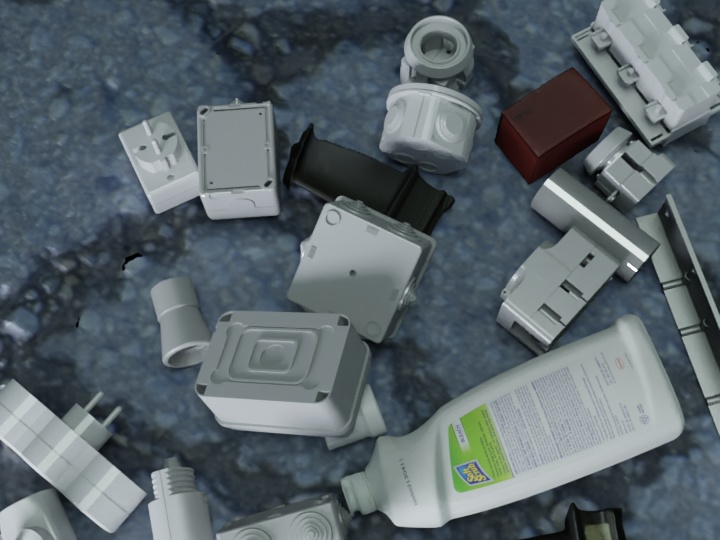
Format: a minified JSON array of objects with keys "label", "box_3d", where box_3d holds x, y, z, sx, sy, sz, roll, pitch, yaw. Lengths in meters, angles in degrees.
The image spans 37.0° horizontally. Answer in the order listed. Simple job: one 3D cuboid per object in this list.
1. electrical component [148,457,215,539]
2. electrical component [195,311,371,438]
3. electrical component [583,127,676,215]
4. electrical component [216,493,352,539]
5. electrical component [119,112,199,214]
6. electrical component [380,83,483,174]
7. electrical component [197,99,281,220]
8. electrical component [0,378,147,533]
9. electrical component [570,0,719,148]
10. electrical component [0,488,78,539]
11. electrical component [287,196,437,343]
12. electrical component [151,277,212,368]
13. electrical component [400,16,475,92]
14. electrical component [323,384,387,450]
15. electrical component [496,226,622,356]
[{"label":"electrical component","box_3d":[-0.133,0.179,0.794,0.043,0.043,0.081,-13,70,-4]},{"label":"electrical component","box_3d":[-0.055,0.078,0.800,0.113,0.057,0.078,1,55,23]},{"label":"electrical component","box_3d":[0.218,-0.084,0.885,0.066,0.048,0.055,-42,82,-13]},{"label":"electrical component","box_3d":[-0.053,0.193,0.760,0.100,0.099,0.048,-15,83,-4]},{"label":"electrical component","box_3d":[-0.165,-0.096,0.879,0.047,0.076,0.065,-25,71,-8]},{"label":"electrical component","box_3d":[0.058,-0.116,0.882,0.080,0.080,0.051,13,76,6]},{"label":"electrical component","box_3d":[-0.099,-0.094,0.885,0.062,0.061,0.096,-4,70,-1]},{"label":"electrical component","box_3d":[-0.213,0.126,0.811,0.138,0.052,0.073,37,74,13]},{"label":"electrical component","box_3d":[0.247,-0.175,0.908,0.079,0.063,0.121,-28,72,-9]},{"label":"electrical component","box_3d":[-0.231,0.201,0.765,0.044,0.079,0.077,-29,78,5]},{"label":"electrical component","box_3d":[0.000,0.000,0.836,0.100,0.048,0.099,26,102,10]},{"label":"electrical component","box_3d":[-0.142,0.039,0.849,0.044,0.044,0.065,-18,66,-6]},{"label":"electrical component","box_3d":[0.066,-0.179,0.916,0.058,0.057,0.078,33,74,12]},{"label":"electrical component","box_3d":[-0.007,0.113,0.819,0.046,0.040,0.040,-21,71,-1]},{"label":"electrical component","box_3d":[0.152,0.015,0.846,0.056,0.050,0.089,41,75,14]}]
